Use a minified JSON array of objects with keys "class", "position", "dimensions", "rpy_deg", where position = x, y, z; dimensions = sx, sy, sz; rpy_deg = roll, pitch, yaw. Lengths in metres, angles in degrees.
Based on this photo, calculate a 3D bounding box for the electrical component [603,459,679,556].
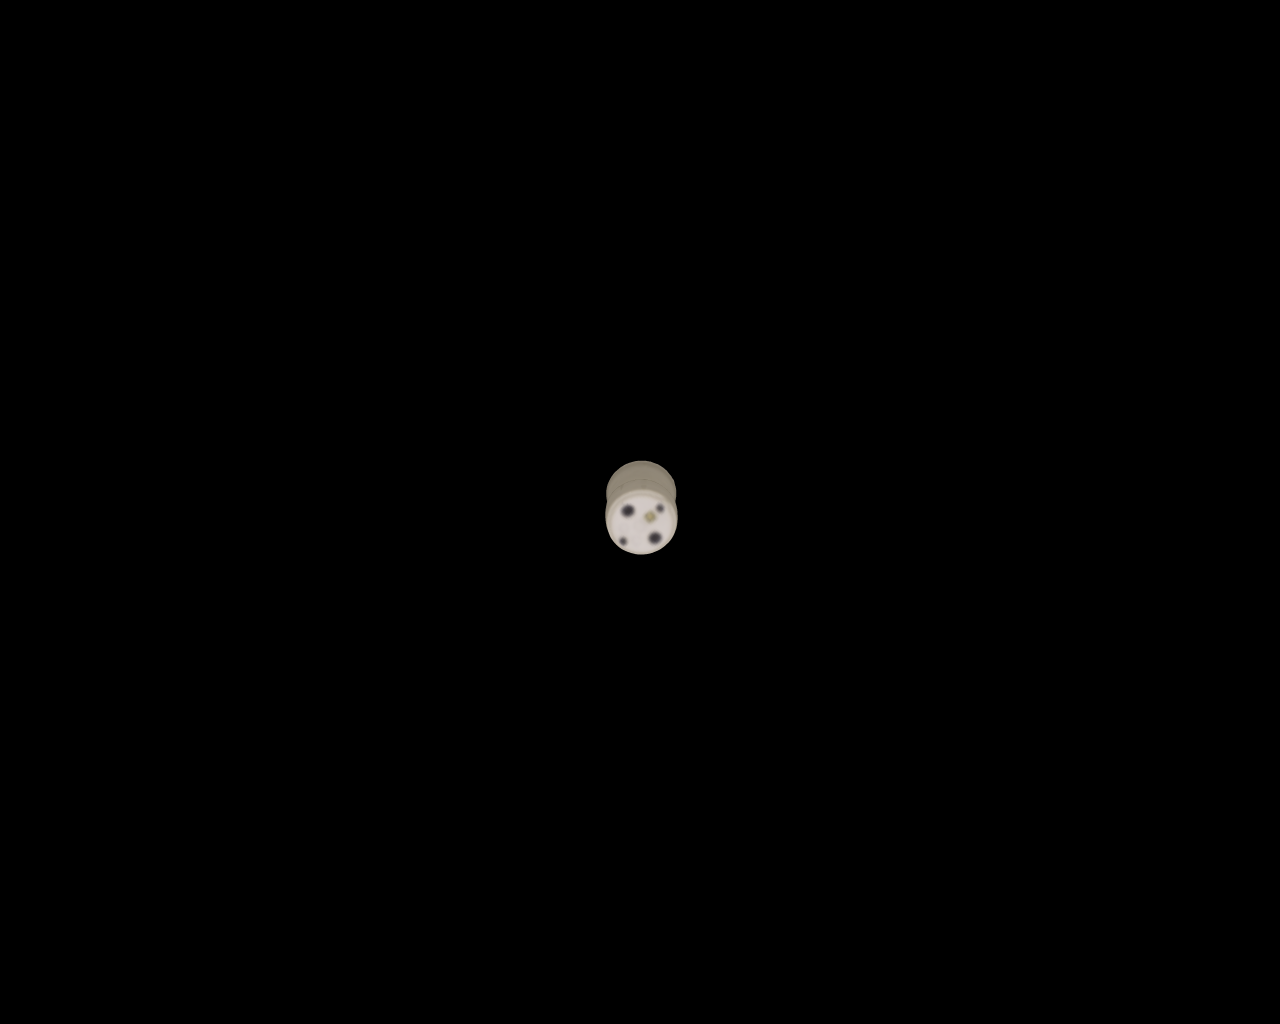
[{"class":"electrical component","position":[0.001,-0.003,0.650],"dimensions":[0.045,0.044,0.055],"rpy_deg":[0,21,0]}]
